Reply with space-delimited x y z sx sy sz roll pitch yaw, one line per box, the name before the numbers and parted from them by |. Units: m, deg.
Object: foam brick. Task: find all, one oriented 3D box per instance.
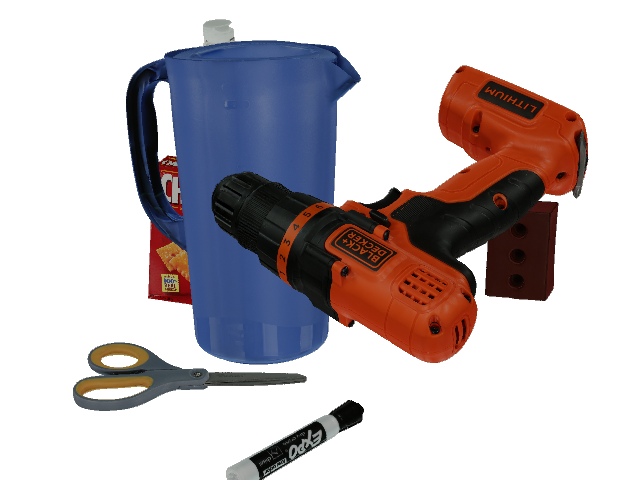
foam brick | 0.171 0.007 0.905 0.053 0.078 0.051 4 15 19

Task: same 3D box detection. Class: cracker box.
cracker box | -0.170 -0.008 1.604 0.164 0.214 0.072 8 19 9

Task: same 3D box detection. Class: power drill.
power drill | 0.052 -0.028 0.631 0.185 0.057 0.187 32 59 32

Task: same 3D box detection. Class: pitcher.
pitcher | -0.059 -0.033 0.835 0.144 0.243 0.149 -9 18 -27

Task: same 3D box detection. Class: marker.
marker | -0.015 0.144 0.760 0.120 0.020 0.020 -23 14 -37

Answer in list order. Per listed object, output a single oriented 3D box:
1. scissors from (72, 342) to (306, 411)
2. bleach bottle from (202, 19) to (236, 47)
scissors | -0.122 0.114 0.959 0.201 0.016 0.096 -7 31 -18
bleach bottle | -0.102 -0.103 1.121 0.068 0.251 0.102 15 31 32
